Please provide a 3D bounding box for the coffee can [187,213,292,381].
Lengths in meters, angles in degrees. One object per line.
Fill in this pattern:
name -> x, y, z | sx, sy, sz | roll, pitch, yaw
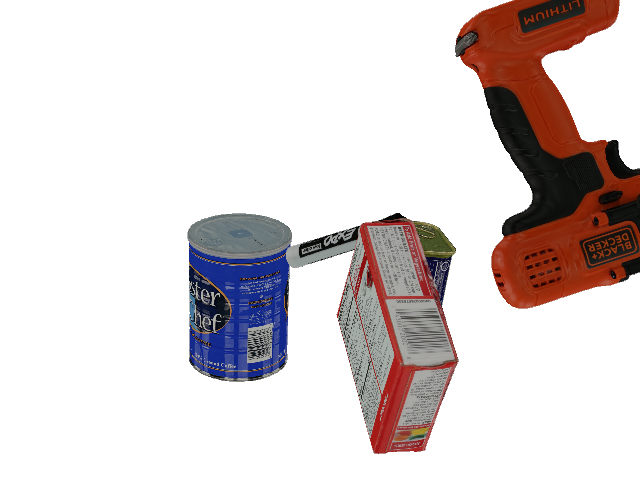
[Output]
coffee can -> -0.082, 0.056, 1.074 | 0.103, 0.140, 0.103 | 2, 23, -1

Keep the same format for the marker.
marker -> 0.022, 0.000, 0.869 | 0.121, 0.020, 0.020 | -17, -11, 38

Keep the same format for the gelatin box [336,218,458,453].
gelatin box -> 0.035, 0.046, 0.514 | 0.030, 0.089, 0.073 | -2, -42, -13

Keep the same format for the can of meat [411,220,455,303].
can of meat -> 0.103, 0.033, 1.155 | 0.057, 0.084, 0.102 | 5, 18, -11

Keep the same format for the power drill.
power drill -> 0.176, -0.067, 0.664 | 0.184, 0.187, 0.057 | -18, -2, -5
